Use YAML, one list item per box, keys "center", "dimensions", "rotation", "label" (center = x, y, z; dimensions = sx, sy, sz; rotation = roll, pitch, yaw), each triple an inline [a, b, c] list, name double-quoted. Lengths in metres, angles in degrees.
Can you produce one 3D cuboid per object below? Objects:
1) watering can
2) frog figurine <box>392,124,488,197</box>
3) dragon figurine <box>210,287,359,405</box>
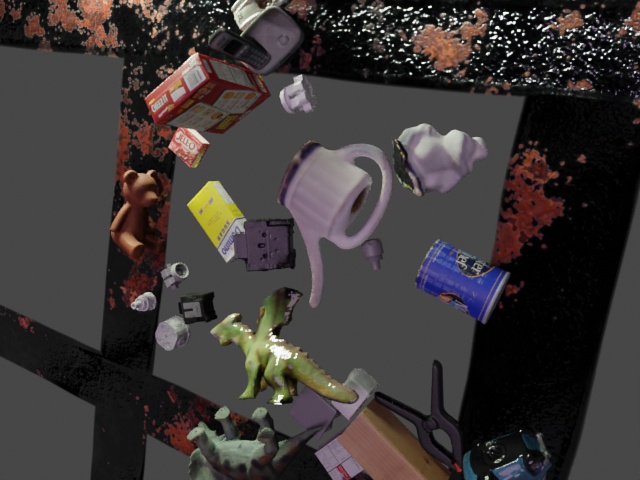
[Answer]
- center: [0.003, -0.053, 1.055]
  dimensions: [0.226, 0.104, 0.345]
  rotation: [35, 102, 21]
  label: "watering can"
- center: [0.221, -0.158, 0.960]
  dimensions: [0.160, 0.121, 0.139]
  rotation: [-23, 74, -9]
  label: "frog figurine"
- center: [-0.085, 0.222, 1.118]
  dimensions: [0.408, 0.121, 0.246]
  rotation: [-9, 73, 34]
  label: "dragon figurine"
